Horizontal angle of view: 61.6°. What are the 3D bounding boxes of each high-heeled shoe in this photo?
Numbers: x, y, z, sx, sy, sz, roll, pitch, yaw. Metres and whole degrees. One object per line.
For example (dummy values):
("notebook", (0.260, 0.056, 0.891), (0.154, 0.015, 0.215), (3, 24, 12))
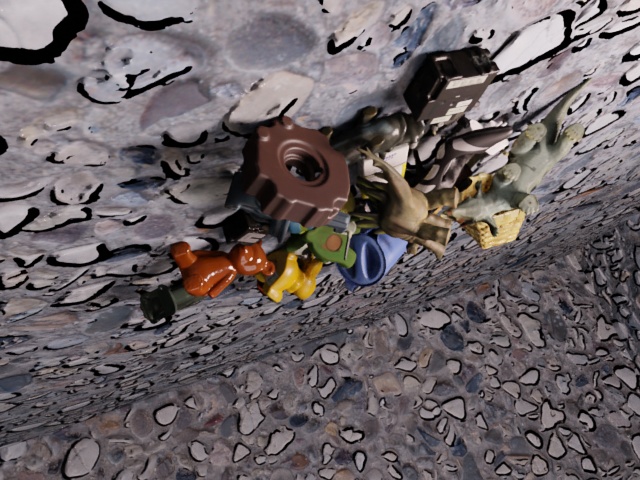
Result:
("high-heeled shoe", (0.277, -0.131, 1.057), (0.086, 0.145, 0.249), (-26, -169, -39))

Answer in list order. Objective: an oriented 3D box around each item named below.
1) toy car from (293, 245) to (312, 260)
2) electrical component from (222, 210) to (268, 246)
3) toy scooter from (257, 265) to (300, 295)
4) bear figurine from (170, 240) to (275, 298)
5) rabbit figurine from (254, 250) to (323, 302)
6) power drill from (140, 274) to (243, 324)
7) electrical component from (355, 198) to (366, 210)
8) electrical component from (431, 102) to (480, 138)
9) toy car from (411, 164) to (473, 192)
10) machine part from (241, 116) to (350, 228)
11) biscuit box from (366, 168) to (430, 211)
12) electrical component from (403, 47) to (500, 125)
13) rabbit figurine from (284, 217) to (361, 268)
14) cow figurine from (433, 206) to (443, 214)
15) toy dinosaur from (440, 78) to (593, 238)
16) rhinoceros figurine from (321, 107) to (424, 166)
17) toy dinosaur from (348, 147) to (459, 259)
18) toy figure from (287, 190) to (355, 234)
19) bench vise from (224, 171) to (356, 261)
("toy car", (0.016, 0.002, 1.372), (0.202, 0.056, 0.073), (-9, 152, -36))
("electrical component", (-0.141, -0.023, 1.138), (0.075, 0.048, 0.119), (-30, 159, 27))
("toy scooter", (-0.105, 0.118, 1.542), (0.184, 0.075, 0.135), (-17, 163, -27))
("bear figurine", (-0.204, 0.049, 1.161), (0.196, 0.120, 0.131), (-20, 158, -9))
("rabbit figurine", (-0.069, 0.091, 1.422), (0.162, 0.122, 0.173), (-49, 133, 1))
("power drill", (-0.305, 0.116, 1.267), (0.232, 0.086, 0.207), (-26, -176, 29))
("electrical component", (0.059, -0.076, 1.247), (0.094, 0.021, 0.063), (-3, 155, -41))
("electrical component", (0.241, -0.227, 0.979), (0.102, 0.045, 0.078), (-4, 156, -44))
("toy car", (0.244, -0.117, 1.190), (0.202, 0.089, 0.053), (-30, 158, -2))
("machine part", (-0.035, -0.103, 0.816), (0.179, 0.179, 0.056), (-7, 155, -37))
("biscuit box", (0.209, -0.110, 1.251), (0.203, 0.063, 0.059), (-20, 162, -1))
("electrical component", (0.205, -0.244, 0.871), (0.115, 0.058, 0.134), (-12, 160, -20))
("rabbit figurine", (-0.003, -0.004, 1.220), (0.159, 0.121, 0.170), (0, -174, -14))
("cow figurine", (0.257, -0.084, 1.352), (0.068, 0.098, 0.167), (-58, 171, -15))
("toy dinosaur", (0.437, -0.156, 1.157), (0.405, 0.131, 0.192), (-47, 180, -7))
("rhinoceros figurine", (0.088, -0.169, 0.929), (0.190, 0.073, 0.112), (-21, 161, 1))
("toy dinosaur", (0.157, -0.054, 1.023), (0.199, 0.105, 0.470), (10, 162, 13))
("toy figure", (-0.017, -0.060, 1.101), (0.180, 0.089, 0.082), (-22, 170, -6))
("bench vise", (-0.044, -0.056, 0.966), (0.241, 0.129, 0.223), (16, 161, -8))
